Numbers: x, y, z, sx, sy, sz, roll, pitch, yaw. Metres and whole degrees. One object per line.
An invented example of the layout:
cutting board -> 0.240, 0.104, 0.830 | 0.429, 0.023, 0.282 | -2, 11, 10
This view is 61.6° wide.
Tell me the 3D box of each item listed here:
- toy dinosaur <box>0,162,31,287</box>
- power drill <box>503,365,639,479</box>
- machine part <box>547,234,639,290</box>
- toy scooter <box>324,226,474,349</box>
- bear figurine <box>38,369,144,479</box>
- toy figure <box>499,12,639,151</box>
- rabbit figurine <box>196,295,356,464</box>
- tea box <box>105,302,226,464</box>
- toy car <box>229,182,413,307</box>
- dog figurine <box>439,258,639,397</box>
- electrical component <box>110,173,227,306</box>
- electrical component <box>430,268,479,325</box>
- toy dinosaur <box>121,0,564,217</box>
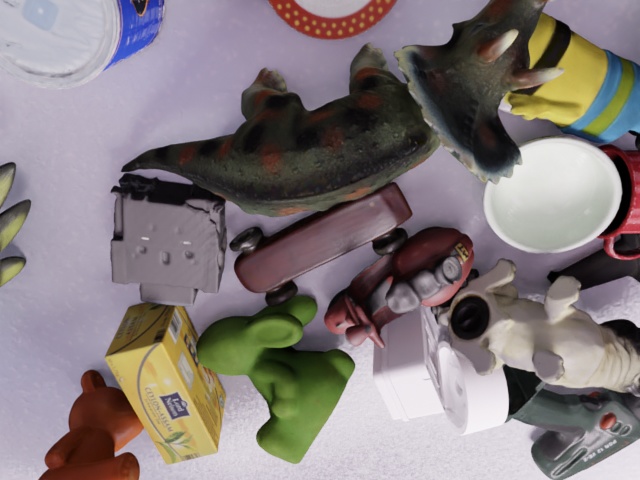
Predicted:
toy dinosaur -> -0.342, 0.021, 0.472 | 0.105, 0.198, 0.471 | 23, 138, -17
power drill -> 0.322, 0.198, 0.674 | 0.207, 0.086, 0.232 | 24, 117, -22
machine part -> 0.325, 0.031, 0.604 | 0.139, 0.039, 0.084 | -27, 123, 10
toy scooter -> 0.077, 0.055, 0.551 | 0.184, 0.135, 0.075 | -33, 94, 15
bear figurine -> -0.234, 0.237, 0.605 | 0.132, 0.196, 0.120 | -8, 113, 4
toy figure -> 0.230, -0.143, 0.488 | 0.180, 0.082, 0.089 | 16, 105, -5
rabbit figurine -> -0.058, 0.142, 0.610 | 0.170, 0.121, 0.159 | 32, 109, 0
tea box -> -0.172, 0.162, 0.624 | 0.068, 0.098, 0.169 | -14, 115, 5
toy car -> -0.001, -0.002, 0.569 | 0.202, 0.053, 0.089 | -28, 105, 16
dog figurine -> 0.247, 0.111, 0.589 | 0.190, 0.173, 0.121 | 27, 86, -37
electrical component -> -0.156, 0.005, 0.565 | 0.115, 0.058, 0.134 | 6, 117, -2
electrical component -> 0.162, 0.077, 0.631 | 0.063, 0.021, 0.093 | -7, 118, 2
toy dinosaur -> 0.001, -0.081, 0.451 | 0.405, 0.192, 0.131 | -21, 114, 8
